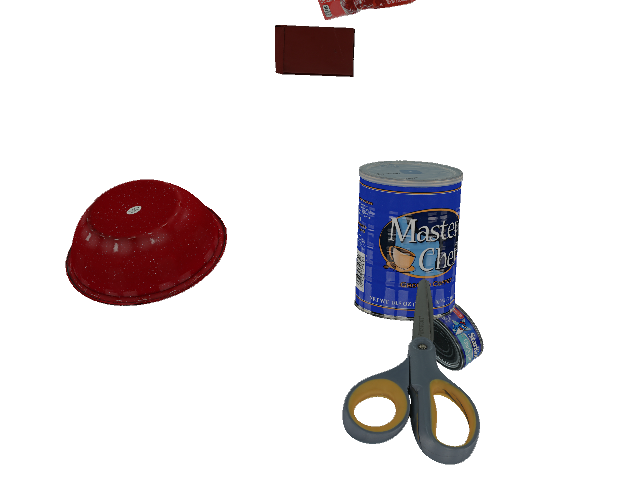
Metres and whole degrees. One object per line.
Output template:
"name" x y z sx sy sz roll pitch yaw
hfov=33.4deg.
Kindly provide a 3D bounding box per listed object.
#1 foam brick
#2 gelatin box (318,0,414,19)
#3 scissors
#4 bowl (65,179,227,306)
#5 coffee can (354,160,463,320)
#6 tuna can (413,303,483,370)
"foam brick" -0.007 -0.200 1.128 0.078 0.051 0.053 0 12 -11
"gelatin box" 0.026 -0.189 0.701 0.030 0.073 0.089 -35 24 -33
"scissors" 0.053 0.082 0.736 0.096 0.016 0.202 -1 30 -10
"bowl" -0.175 -0.010 1.034 0.162 0.055 0.162 -6 40 5
"coffee can" 0.087 -0.002 1.067 0.103 0.140 0.103 1 14 -1
"tuna can" 0.151 0.112 1.269 0.033 0.086 0.086 -35 15 -23
